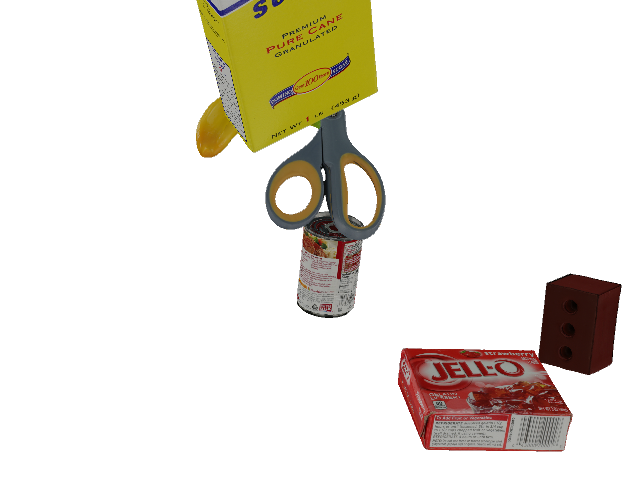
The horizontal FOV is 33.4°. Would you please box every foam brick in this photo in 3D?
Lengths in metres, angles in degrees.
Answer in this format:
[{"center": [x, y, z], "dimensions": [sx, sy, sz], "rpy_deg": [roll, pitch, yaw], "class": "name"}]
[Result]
[{"center": [0.235, 0.075, 0.967], "dimensions": [0.053, 0.078, 0.051], "rpy_deg": [13, 18, 36], "class": "foam brick"}]

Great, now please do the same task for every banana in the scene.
[{"center": [-0.061, -0.121, 1.029], "dimensions": [0.070, 0.037, 0.197], "rpy_deg": [42, 35, 23], "class": "banana"}]

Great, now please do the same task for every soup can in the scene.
[{"center": [0.011, 0.028, 1.202], "dimensions": [0.068, 0.102, 0.068], "rpy_deg": [5, 26, -3], "class": "soup can"}]

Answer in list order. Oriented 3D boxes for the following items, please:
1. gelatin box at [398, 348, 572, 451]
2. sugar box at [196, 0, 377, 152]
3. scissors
[{"center": [0.097, 0.095, 0.646], "dimensions": [0.089, 0.030, 0.073], "rpy_deg": [3, 24, -9], "class": "gelatin box"}, {"center": [-0.020, -0.135, 0.595], "dimensions": [0.093, 0.048, 0.176], "rpy_deg": [-28, -31, -12], "class": "sugar box"}, {"center": [-0.008, -0.083, 0.810], "dimensions": [0.096, 0.202, 0.016], "rpy_deg": [-13, -30, -7], "class": "scissors"}]
